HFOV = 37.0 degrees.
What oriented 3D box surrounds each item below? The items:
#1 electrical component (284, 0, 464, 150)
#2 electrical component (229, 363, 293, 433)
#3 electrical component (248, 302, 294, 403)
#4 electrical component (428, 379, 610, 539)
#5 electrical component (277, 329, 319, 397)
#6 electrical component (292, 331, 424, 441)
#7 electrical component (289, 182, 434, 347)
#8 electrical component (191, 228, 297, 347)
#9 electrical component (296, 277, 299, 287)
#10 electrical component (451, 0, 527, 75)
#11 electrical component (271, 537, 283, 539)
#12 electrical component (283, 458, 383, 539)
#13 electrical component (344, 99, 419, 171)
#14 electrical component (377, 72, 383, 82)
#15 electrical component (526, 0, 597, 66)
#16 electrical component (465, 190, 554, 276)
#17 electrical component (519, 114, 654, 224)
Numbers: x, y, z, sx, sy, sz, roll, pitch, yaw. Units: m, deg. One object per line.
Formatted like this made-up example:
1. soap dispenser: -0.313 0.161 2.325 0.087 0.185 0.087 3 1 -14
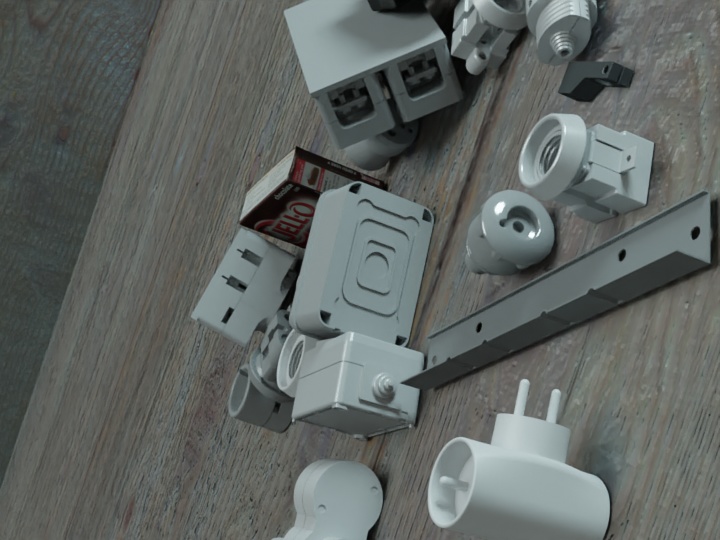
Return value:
1. electrical component: 0.008 -0.172 0.865 0.105 0.060 0.186 -22 33 3
2. electrical component: -0.087 0.113 0.960 0.055 0.047 0.055 -50 30 43
3. electrical component: -0.059 0.075 0.911 0.057 0.058 0.078 -55 27 31
4. electrical component: 0.081 0.094 0.523 0.043 0.077 0.079 -16 58 65
5. electrical component: -0.028 0.075 0.835 0.058 0.057 0.078 -62 23 23
6. electrical component: 0.001 0.078 0.752 0.096 0.062 0.061 -30 46 60
7. electrical component: 0.000 0.000 0.797 0.057 0.078 0.113 -15 59 62
8. electrical component: -0.100 0.016 0.990 0.089 0.062 0.150 -60 3 -1
9. electrical component: -0.019 0.016 0.879 0.081 0.043 0.043 3 76 68
10. electrical component: 0.094 -0.180 0.761 0.055 0.048 0.066 129 152 -58
11. electrical component: -0.063 0.249 0.783 0.079 0.043 0.077 84 -151 -43
12. electrical component: -0.018 0.196 0.717 0.074 0.052 0.138 -16 58 65
13. electrical component: 0.018 -0.112 0.891 0.055 0.045 0.045 -33 44 58
14. electrical component: 0.006 -0.186 0.987 0.078 0.040 0.040 3 76 68
15. electrical component: 0.125 -0.164 0.670 0.043 0.043 0.081 -46 33 48
16. electrical component: 0.085 -0.016 0.652 0.062 0.048 0.048 133 149 -60
17. electrical component: 0.120 -0.055 0.578 0.066 0.055 0.048 -23 52 63
